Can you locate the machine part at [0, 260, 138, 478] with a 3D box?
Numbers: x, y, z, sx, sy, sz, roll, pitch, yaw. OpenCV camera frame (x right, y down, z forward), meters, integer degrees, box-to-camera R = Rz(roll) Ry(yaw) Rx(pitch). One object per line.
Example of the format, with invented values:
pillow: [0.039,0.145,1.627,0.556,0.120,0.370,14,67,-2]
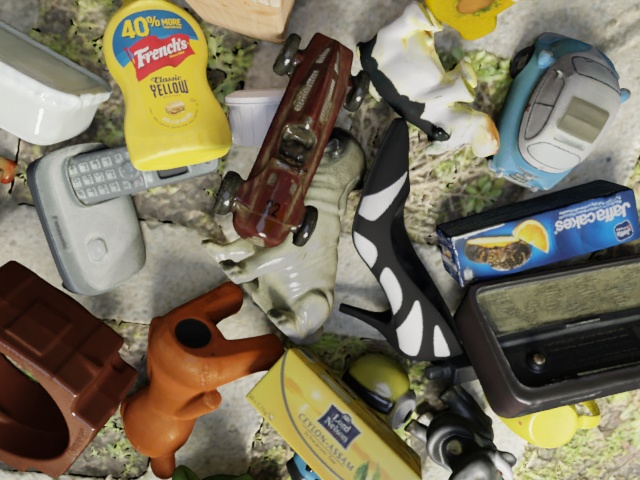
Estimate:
machine part: [-0.301,0.130,0.539,0.201,0.087,0.201,38,124,-7]

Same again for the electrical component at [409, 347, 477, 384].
electrical component: [0.153,0.136,0.615,0.094,0.063,0.021,-6,111,-20]

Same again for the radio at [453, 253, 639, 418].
radio: [0.273,0.099,0.569,0.230,0.073,0.131,-10,61,-6]

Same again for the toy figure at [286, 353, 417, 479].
toy figure: [0.032,0.210,0.617,0.089,0.082,0.180,44,100,-11]

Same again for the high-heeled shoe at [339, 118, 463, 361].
high-heeled shoe: [0.105,0.010,0.556,0.145,0.086,0.248,15,111,8]

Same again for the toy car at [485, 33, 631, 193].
toy car: [0.241,-0.127,0.541,0.109,0.103,0.161,24,98,-8]

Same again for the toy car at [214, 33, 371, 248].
toy car: [-0.020,-0.090,0.472,0.089,0.053,0.202,25,82,-13]

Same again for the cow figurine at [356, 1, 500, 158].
cow figurine: [0.108,-0.143,0.543,0.098,0.068,0.167,-28,102,31]

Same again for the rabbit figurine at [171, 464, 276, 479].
rabbit figurine: [-0.100,0.303,0.571,0.159,0.170,0.121,33,70,-9]

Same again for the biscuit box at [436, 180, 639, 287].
biscuit box: [0.236,-0.009,0.587,0.203,0.063,0.059,-16,104,1]

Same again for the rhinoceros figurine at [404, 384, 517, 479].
rhinoceros figurine: [0.152,0.220,0.574,0.073,0.190,0.112,-43,76,8]

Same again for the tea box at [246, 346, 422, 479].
tea box: [0.017,0.187,0.533,0.170,0.098,0.068,43,90,16]

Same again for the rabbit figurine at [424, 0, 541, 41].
rabbit figurine: [0.126,-0.293,0.492,0.162,0.122,0.173,5,79,-26]

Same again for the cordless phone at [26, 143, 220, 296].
cordless phone: [-0.186,-0.035,0.556,0.184,0.089,0.146,-18,103,-18]

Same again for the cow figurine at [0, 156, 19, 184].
cow figurine: [-0.407,-0.020,0.537,0.127,0.085,0.195,30,102,-16]

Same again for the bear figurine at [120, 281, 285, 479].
bear figurine: [-0.140,0.159,0.589,0.120,0.132,0.195,45,132,29]

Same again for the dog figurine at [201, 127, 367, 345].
dog figurine: [0.000,-0.002,0.562,0.190,0.121,0.172,-42,129,-9]
